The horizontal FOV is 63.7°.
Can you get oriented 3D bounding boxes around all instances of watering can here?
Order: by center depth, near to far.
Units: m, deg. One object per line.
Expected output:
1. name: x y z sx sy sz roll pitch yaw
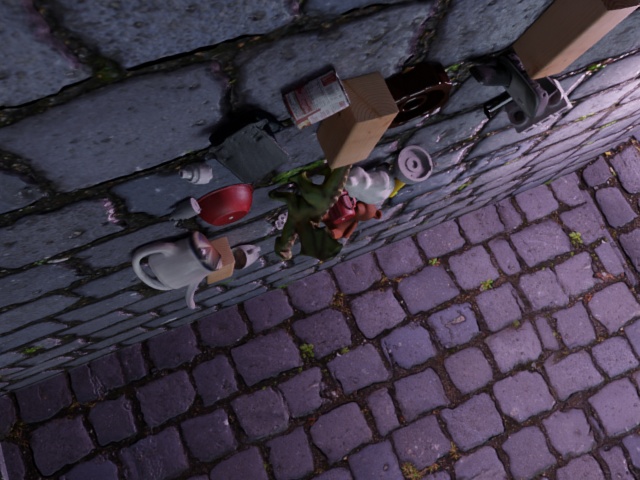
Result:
1. watering can: -0.386 0.091 1.500 0.224 0.106 0.341 -25 144 6

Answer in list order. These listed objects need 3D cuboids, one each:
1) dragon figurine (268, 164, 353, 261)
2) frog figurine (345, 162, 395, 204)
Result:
1. dragon figurine: 0.004 -0.067 1.329 0.405 0.246 0.122 -29 162 37
2. frog figurine: 0.136 -0.157 1.479 0.137 0.122 0.161 -7 -170 31
